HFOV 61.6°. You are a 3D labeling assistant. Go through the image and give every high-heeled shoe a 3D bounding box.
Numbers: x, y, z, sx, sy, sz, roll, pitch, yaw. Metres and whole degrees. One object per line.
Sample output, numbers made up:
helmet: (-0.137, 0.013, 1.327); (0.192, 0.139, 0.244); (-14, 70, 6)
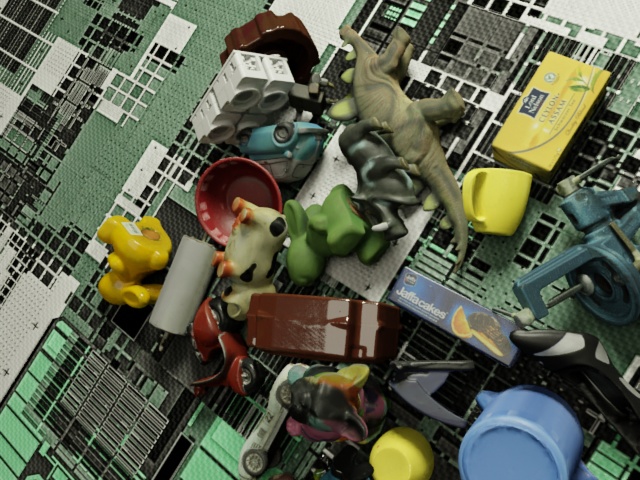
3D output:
high-heeled shoe: (0.349, 0.205, 0.677); (0.249, 0.086, 0.145); (16, 61, -4)

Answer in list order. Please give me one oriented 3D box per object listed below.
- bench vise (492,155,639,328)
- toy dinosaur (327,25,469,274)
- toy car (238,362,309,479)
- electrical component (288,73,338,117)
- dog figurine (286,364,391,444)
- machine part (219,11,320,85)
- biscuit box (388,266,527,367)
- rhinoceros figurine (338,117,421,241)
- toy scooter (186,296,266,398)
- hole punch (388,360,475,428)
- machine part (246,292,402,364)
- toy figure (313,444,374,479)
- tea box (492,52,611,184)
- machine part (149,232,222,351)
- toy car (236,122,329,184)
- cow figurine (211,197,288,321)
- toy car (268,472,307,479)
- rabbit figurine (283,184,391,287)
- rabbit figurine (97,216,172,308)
bench vise: (0.347, 0.031, 0.714); (0.241, 0.129, 0.223); (-27, 90, -11)
toy dinosaur: (0.138, -0.176, 0.876); (0.198, 0.105, 0.471); (-37, 69, 17)
toy car: (-0.070, 0.288, 0.851); (0.056, 0.073, 0.201); (26, 87, 21)
electrical component: (-0.013, -0.254, 0.952); (0.078, 0.102, 0.045); (17, 79, 14)
dog figurine: (0.038, 0.220, 0.722); (0.191, 0.219, 0.108); (12, 71, -17)
machine part: (-0.089, -0.324, 0.958); (0.179, 0.179, 0.056); (-25, 67, 14)
biscuit box: (0.203, 0.112, 0.798); (0.203, 0.059, 0.063); (28, 88, 24)
rhinoceros figurine: (0.088, -0.092, 0.810); (0.112, 0.073, 0.190); (-26, 84, 21)
toy scooter: (-0.179, 0.195, 0.917); (0.135, 0.075, 0.184); (-36, 68, 18)
hole punch: (0.154, 0.212, 0.759); (0.116, 0.142, 0.092); (1, 81, 9)
machine part: (0.008, 0.130, 0.791); (0.202, 0.201, 0.087); (0, 79, 21)
toy figure: (0.026, 0.373, 0.755); (0.089, 0.180, 0.082); (-4, 32, -15)
tea box: (0.346, -0.183, 0.811); (0.098, 0.068, 0.169); (30, 90, 24)
machine part: (-0.241, 0.081, 0.966); (0.079, 0.079, 0.243); (18, 85, 24)
toy car: (-0.066, -0.151, 0.945); (0.162, 0.109, 0.102); (-3, 94, 29)
cow figurine: (-0.107, 0.041, 0.879); (0.086, 0.127, 0.194); (40, 112, 61)
toy car: (-0.049, 0.462, 0.814); (0.089, 0.053, 0.202); (-13, 72, 14)
rabbit figurine: (-0.002, -0.003, 0.878); (0.170, 0.121, 0.159); (-43, 62, 23)
rabbit figurine: (-0.347, 0.059, 1.009); (0.162, 0.122, 0.173); (45, 109, 15)
